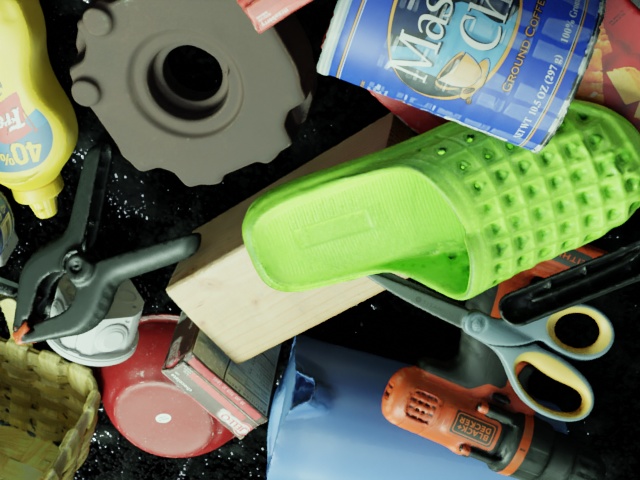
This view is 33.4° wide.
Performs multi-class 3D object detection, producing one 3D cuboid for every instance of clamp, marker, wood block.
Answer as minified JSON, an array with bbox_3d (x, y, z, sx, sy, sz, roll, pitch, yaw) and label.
[{"bbox_3d":[-0.188,0.009,0.848,0.171,0.039,0.120,-39,73,7],"label":"clamp"},{"bbox_3d":[-0.275,0.046,0.947,0.121,0.020,0.020,21,125,-4],"label":"marker"},{"bbox_3d":[0.242,0.001,0.727,0.209,0.036,0.165,-13,163,-28],"label":"clamp"},{"bbox_3d":[-0.005,0.002,0.822,0.206,0.090,0.090,-29,115,26],"label":"wood block"}]

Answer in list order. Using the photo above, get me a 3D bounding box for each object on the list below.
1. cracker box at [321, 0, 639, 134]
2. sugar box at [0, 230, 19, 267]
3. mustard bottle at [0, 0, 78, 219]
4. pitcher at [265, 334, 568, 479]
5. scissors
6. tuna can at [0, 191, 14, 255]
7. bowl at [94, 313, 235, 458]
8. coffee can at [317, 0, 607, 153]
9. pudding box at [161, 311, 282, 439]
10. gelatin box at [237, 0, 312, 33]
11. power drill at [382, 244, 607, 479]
[{"bbox_3d":[0.134,-0.126,0.720,0.213,0.072,0.164,39,122,-15],"label":"cracker box"},{"bbox_3d":[-0.321,-0.056,0.871,0.093,0.048,0.176,-4,126,12],"label":"sugar box"},{"bbox_3d":[-0.238,-0.101,0.816,0.096,0.058,0.191,-3,124,14],"label":"mustard bottle"},{"bbox_3d":[0.076,0.171,0.911,0.243,0.149,0.145,13,110,-2],"label":"pitcher"},{"bbox_3d":[0.131,0.050,0.772,0.201,0.016,0.096,42,88,-7],"label":"scissors"},{"bbox_3d":[-0.290,-0.012,0.847,0.086,0.033,0.086,3,125,4],"label":"tuna can"},{"bbox_3d":[-0.135,0.145,0.967,0.162,0.055,0.162,5,124,7],"label":"bowl"},{"bbox_3d":[0.081,-0.123,0.627,0.140,0.102,0.103,21,125,0],"label":"coffee can"},{"bbox_3d":[-0.078,0.096,0.886,0.039,0.113,0.090,-35,112,25],"label":"pudding box"},{"bbox_3d":[-0.009,-0.178,0.700,0.073,0.089,0.030,-27,113,25],"label":"gelatin box"},{"bbox_3d":[0.161,0.087,0.813,0.184,0.057,0.187,23,89,-8],"label":"power drill"}]
